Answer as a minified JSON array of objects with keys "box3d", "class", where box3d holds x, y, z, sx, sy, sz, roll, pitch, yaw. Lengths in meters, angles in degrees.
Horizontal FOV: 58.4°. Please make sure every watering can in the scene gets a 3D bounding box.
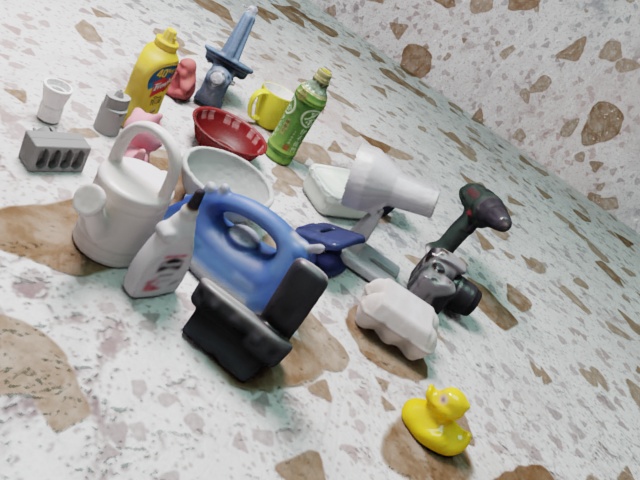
[{"box3d":[-0.243,-0.061,0.738,0.101,0.194,0.173,27,30,-14],"class":"watering can"}]

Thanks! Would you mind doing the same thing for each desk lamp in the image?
[{"box3d":[0.111,-0.047,1.067,0.203,0.213,0.118,34,29,-1],"class":"desk lamp"}]

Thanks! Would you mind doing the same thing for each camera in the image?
[{"box3d":[0.252,0.091,1.124,0.137,0.100,0.143,34,29,-1],"class":"camera"}]

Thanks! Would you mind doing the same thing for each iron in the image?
[{"box3d":[-0.118,-0.007,0.841,0.258,0.141,0.119,37,29,3],"class":"iron"}]

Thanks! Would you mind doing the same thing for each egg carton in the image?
[{"box3d":[0.133,0.132,0.970,0.150,0.069,0.107,33,29,-3],"class":"egg carton"}]

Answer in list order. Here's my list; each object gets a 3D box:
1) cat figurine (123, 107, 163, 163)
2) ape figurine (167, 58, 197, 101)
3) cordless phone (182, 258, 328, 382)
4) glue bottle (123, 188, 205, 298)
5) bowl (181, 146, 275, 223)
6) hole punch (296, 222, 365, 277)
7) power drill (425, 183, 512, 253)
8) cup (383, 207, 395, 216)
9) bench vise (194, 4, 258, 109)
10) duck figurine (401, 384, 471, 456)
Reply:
[{"box3d":[-0.284,-0.151,0.908,0.067,0.117,0.127,20,32,-24],"class":"cat figurine"},{"box3d":[-0.292,-0.346,1.217,0.076,0.092,0.077,8,39,-40],"class":"ape figurine"},{"box3d":[-0.077,0.072,0.721,0.147,0.185,0.094,35,29,1],"class":"cordless phone"},{"box3d":[-0.186,0.002,0.725,0.037,0.173,0.078,48,31,23],"class":"glue bottle"},{"box3d":[-0.165,-0.081,0.972,0.168,0.074,0.167,26,30,-16],"class":"bowl"},{"box3d":[0.009,0.004,1.011,0.101,0.091,0.109,46,31,19],"class":"hole punch"},{"box3d":[0.324,-0.023,1.257,0.076,0.208,0.229,26,30,-15],"class":"power drill"},{"box3d":[0.168,-0.097,1.324,0.118,0.095,0.091,28,29,-12],"class":"cup"},{"box3d":[-0.190,-0.403,1.276,0.122,0.219,0.207,17,34,-29],"class":"bench vise"},{"box3d":[0.181,0.252,0.825,0.104,0.086,0.078,39,29,7],"class":"duck figurine"}]
